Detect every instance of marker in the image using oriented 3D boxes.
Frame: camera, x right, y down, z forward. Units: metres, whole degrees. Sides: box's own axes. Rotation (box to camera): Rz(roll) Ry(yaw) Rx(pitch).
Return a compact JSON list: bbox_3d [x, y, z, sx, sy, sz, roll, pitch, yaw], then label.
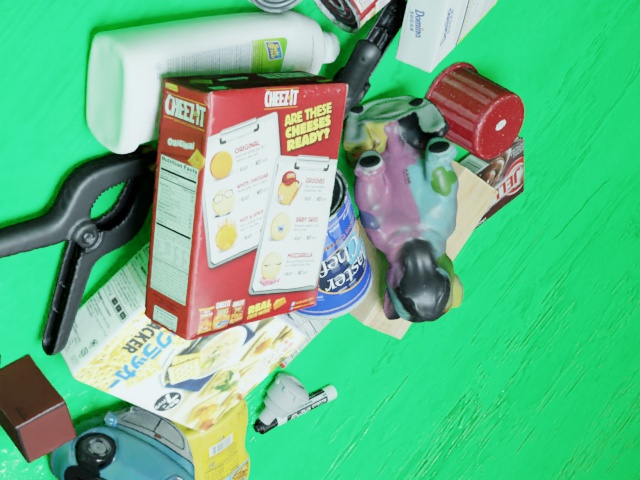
[{"bbox_3d":[-0.031,0.210,1.318,0.120,0.020,0.020,-22,132,-33],"label":"marker"}]

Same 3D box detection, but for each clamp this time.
[{"bbox_3d":[-0.222,-0.010,0.942,0.210,0.036,0.164,-51,141,-6],"label":"clamp"},{"bbox_3d":[0.029,-0.150,1.039,0.172,0.039,0.120,-60,174,30],"label":"clamp"}]

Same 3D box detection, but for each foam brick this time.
[{"bbox_3d":[-0.270,0.156,0.989,0.052,0.078,0.051,-28,136,-25],"label":"foam brick"}]

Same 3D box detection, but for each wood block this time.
[{"bbox_3d":[0.100,-0.001,1.229,0.090,0.091,0.206,26,99,-52],"label":"wood block"}]

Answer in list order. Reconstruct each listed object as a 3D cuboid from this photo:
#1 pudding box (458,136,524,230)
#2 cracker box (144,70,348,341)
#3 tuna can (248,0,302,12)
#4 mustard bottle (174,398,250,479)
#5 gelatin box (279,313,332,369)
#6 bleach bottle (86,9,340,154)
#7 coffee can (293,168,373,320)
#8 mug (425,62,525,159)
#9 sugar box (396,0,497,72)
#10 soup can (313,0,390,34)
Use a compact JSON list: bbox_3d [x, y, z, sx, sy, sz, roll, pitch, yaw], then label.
[{"bbox_3d":[0.205,-0.072,1.322,0.113,0.039,0.090,-34,138,-22],"label":"pudding box"},{"bbox_3d":[-0.066,-0.035,0.929,0.163,0.072,0.214,-12,116,-46],"label":"cracker box"},{"bbox_3d":[-0.041,-0.248,0.944,0.086,0.034,0.086,-26,134,-30],"label":"tuna can"},{"bbox_3d":[-0.126,0.263,1.231,0.096,0.058,0.192,-30,136,-32],"label":"mustard bottle"},{"bbox_3d":[-0.033,0.093,1.218,0.089,0.030,0.073,-44,142,-11],"label":"gelatin box"},{"bbox_3d":[-0.084,-0.150,0.955,0.250,0.068,0.103,-18,131,-39],"label":"bleach bottle"},{"bbox_3d":[-0.007,0.001,1.114,0.102,0.103,0.140,-38,139,-18],"label":"coffee can"},{"bbox_3d":[0.182,-0.139,1.212,0.093,0.082,0.117,-55,141,3],"label":"mug"},{"bbox_3d":[0.136,-0.246,1.058,0.176,0.048,0.093,-44,154,-44],"label":"sugar box"},{"bbox_3d":[0.047,-0.253,1.000,0.102,0.069,0.068,-44,141,-11],"label":"soup can"}]
